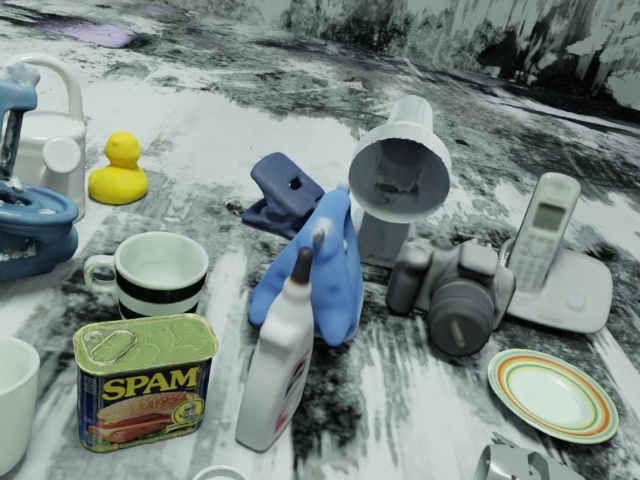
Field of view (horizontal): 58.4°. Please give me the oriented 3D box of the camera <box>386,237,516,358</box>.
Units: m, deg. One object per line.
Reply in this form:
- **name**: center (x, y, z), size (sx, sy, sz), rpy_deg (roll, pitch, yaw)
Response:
- **camera**: center (0.149, 0.059, 0.651), size (0.143, 0.101, 0.137), rpy_deg (18, 28, 9)

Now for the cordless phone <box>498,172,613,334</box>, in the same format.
- **cordless phone**: center (0.301, 0.017, 0.706), size (0.147, 0.185, 0.094), rpy_deg (14, 28, 1)

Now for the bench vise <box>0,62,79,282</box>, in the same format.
- **bench vise**: center (-0.294, -0.037, 0.503), size (0.121, 0.220, 0.207), rpy_deg (14, 28, 1)

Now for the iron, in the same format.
- **iron**: center (0.006, 0.002, 0.648), size (0.118, 0.141, 0.258), rpy_deg (15, 28, 3)

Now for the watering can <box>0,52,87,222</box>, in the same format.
- **watering can**: center (-0.320, -0.116, 0.666), size (0.172, 0.194, 0.101), rpy_deg (26, 30, 22)

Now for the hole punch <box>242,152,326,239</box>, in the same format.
- **hole punch**: center (-0.044, -0.066, 0.807), size (0.101, 0.091, 0.109), rpy_deg (19, 28, 11)

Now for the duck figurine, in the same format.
- **duck figurine**: center (-0.273, -0.104, 0.781), size (0.077, 0.086, 0.104), rpy_deg (14, 28, 1)

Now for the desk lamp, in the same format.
- **desk lamp**: center (0.096, -0.071, 0.747), size (0.118, 0.213, 0.203), rpy_deg (15, 28, 3)

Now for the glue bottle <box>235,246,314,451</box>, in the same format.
- **glue bottle**: center (-0.028, 0.081, 0.453), size (0.037, 0.173, 0.078), rpy_deg (20, 28, 12)
